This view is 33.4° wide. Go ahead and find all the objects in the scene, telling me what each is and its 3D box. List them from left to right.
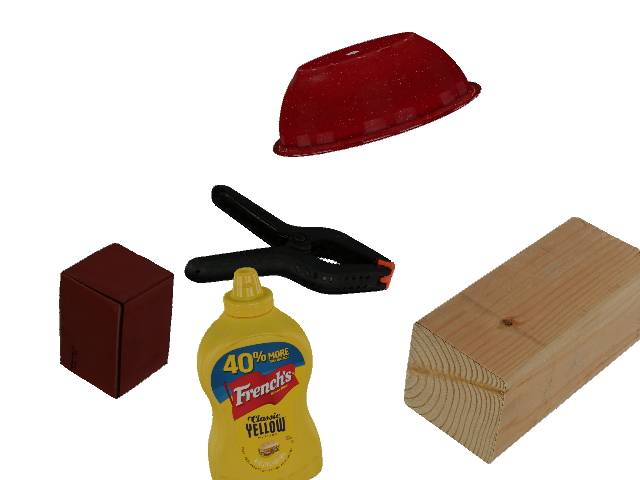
[{"bbox_3d":[-0.132,0.051,0.691,0.053,0.078,0.051,26,37,24],"label":"foam brick"},{"bbox_3d":[-0.053,0.115,0.892,0.096,0.192,0.058,-8,18,-10],"label":"mustard bottle"},{"bbox_3d":[-0.031,0.016,1.074,0.210,0.036,0.164,18,33,3],"label":"clamp"},{"bbox_3d":[0.034,-0.115,0.792,0.162,0.055,0.162,-17,15,4],"label":"bowl"},{"bbox_3d":[0.171,0.073,0.857,0.205,0.090,0.091,-29,47,-34],"label":"wood block"}]
